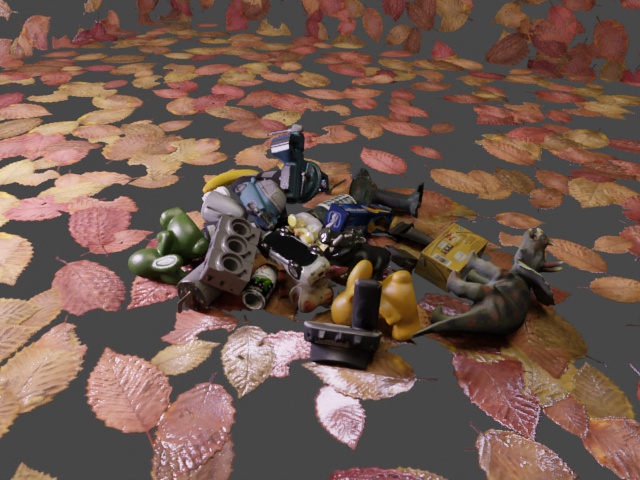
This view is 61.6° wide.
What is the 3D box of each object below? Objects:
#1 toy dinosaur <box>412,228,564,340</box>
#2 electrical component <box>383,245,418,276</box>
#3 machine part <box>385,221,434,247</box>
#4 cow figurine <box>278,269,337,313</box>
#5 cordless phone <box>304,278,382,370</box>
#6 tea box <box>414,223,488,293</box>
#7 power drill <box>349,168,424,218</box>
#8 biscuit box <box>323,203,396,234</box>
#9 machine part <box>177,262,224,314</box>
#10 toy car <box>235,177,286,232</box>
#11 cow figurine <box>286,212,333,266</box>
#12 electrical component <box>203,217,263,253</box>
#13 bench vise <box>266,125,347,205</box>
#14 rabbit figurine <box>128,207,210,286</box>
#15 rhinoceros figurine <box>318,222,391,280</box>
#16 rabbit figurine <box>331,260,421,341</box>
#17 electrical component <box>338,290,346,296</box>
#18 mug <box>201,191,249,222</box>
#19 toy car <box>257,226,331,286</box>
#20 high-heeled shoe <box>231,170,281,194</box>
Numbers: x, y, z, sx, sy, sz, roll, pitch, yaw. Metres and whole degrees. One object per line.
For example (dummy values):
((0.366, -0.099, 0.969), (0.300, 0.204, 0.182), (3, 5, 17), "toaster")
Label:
((0.357, 0.127, 1.089), (0.192, 0.131, 0.405), (23, 45, 29), "toy dinosaur")
((0.182, 0.048, 1.257), (0.102, 0.045, 0.078), (35, 17, 36), "electrical component")
((0.238, -0.008, 1.347), (0.084, 0.039, 0.139), (-22, 38, -40), "machine part")
((-0.025, 0.085, 1.153), (0.127, 0.085, 0.195), (-3, 32, 4), "cow figurine")
((0.042, 0.140, 0.977), (0.147, 0.184, 0.089), (8, 38, 7), "cordless phone")
((0.305, 0.038, 1.244), (0.098, 0.068, 0.169), (33, 42, 25), "tea box")
((0.183, -0.133, 1.496), (0.207, 0.085, 0.232), (13, 36, 9), "power drill")
((0.100, -0.052, 1.322), (0.063, 0.059, 0.202), (36, 25, 34), "biscuit box")
((-0.225, 0.075, 1.154), (0.079, 0.079, 0.243), (18, 36, 23), "machine part")
((-0.137, -0.100, 1.341), (0.103, 0.109, 0.162), (-38, 34, -1), "toy car")
((-0.003, -0.002, 1.286), (0.098, 0.068, 0.167), (-19, 53, -41), "cow figurine")
((-0.206, -0.002, 1.292), (0.134, 0.058, 0.115), (-8, 37, -16), "electrical component")
((-0.041, -0.190, 1.466), (0.129, 0.240, 0.223), (-19, 66, 31), "bench vise")
((-0.337, 0.038, 1.204), (0.170, 0.121, 0.159), (-34, 52, -17), "rabbit figurine")
((0.074, 0.028, 1.174), (0.190, 0.112, 0.073), (23, 25, -29), "rhinoceros figurine")
((0.102, 0.126, 1.058), (0.173, 0.162, 0.122), (-11, 44, 11), "rabbit figurine")
((0.087, 0.121, 1.154), (0.094, 0.021, 0.063), (-4, 34, -10), "electrical component")
((-0.240, -0.071, 1.363), (0.107, 0.080, 0.109), (20, 7, 7), "mug")
((-0.058, 0.030, 1.121), (0.073, 0.056, 0.202), (-36, 39, -21), "toy car")
((-0.132, -0.162, 1.557), (0.145, 0.086, 0.248), (-8, 0, 44), "high-heeled shoe")
